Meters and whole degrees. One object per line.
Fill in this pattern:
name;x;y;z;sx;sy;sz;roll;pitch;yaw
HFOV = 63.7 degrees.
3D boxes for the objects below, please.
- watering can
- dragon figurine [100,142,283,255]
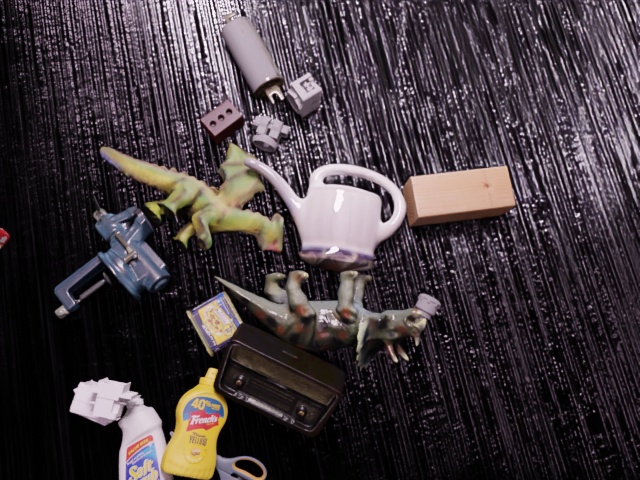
watering can;0.003;-0.053;1.062;0.347;0.103;0.227;8;78;-2
dragon figurine;-0.238;-0.112;1.082;0.411;0.120;0.246;46;62;5
